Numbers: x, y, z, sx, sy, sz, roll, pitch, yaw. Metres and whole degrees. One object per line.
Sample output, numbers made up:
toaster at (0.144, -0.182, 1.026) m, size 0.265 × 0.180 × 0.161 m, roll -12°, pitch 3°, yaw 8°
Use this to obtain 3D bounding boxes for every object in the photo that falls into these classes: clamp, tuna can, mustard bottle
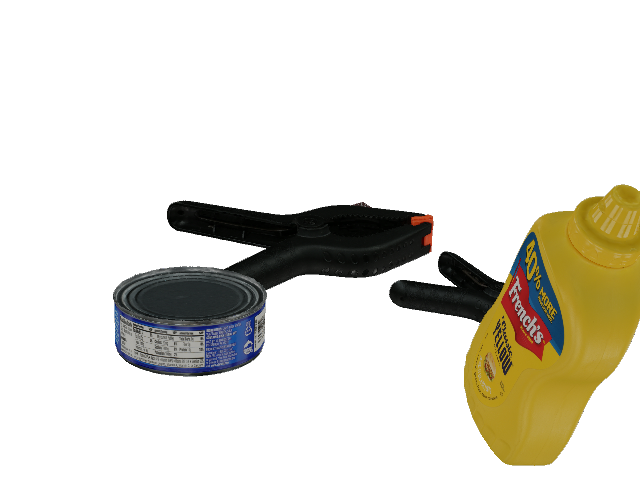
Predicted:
clamp at (-0.017, -0.002, 0.832) m, size 0.209 × 0.036 × 0.165 m, roll -8°, pitch 27°, yaw -19°
tuna can at (-0.073, 0.045, 0.603) m, size 0.086 × 0.034 × 0.086 m, roll 2°, pitch 18°, yaw -1°
clamp at (0.160, 0.053, 0.984) m, size 0.172 × 0.039 × 0.120 m, roll 19°, pitch 30°, yaw 17°
mustard bottle at (0.136, 0.041, 0.603) m, size 0.058 × 0.096 × 0.192 m, roll 4°, pitch -42°, yaw -12°

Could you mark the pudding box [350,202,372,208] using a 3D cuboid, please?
pudding box at (0.032, -0.005, 1.314) m, size 0.113 × 0.039 × 0.090 m, roll -18°, pitch 30°, yaw -26°
